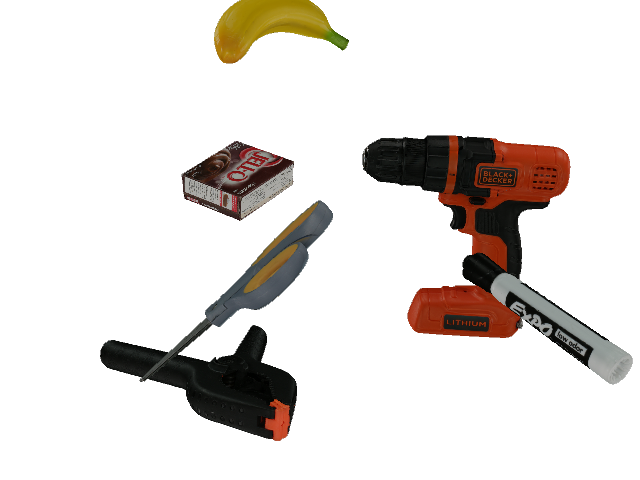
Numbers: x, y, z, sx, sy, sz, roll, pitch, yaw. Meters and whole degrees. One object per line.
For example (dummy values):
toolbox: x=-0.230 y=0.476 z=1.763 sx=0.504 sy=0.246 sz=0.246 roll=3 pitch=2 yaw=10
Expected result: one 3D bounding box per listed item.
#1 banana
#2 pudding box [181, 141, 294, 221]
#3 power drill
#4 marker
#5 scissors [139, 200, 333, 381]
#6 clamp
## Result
banana: x=-0.045 y=-0.198 z=0.975 sx=0.070 sy=0.037 sz=0.197 roll=40 pitch=32 yaw=19
pudding box: x=-0.099 y=-0.074 z=1.296 sx=0.090 sy=0.039 sz=0.113 roll=20 pitch=39 yaw=27
power drill: x=0.125 y=-0.005 z=0.977 sx=0.184 sy=0.188 sz=0.057 roll=4 pitch=26 yaw=2
marker: x=0.124 y=0.040 z=0.604 sx=0.020 sy=0.020 sz=0.121 roll=0 pitch=28 yaw=-41
scissors: x=-0.065 y=0.051 z=0.726 sx=0.016 sy=0.202 sz=0.096 roll=42 pitch=15 yaw=-12
clamp: x=-0.075 y=0.118 z=0.932 sx=0.164 sy=0.036 sz=0.210 roll=-7 pitch=18 yaw=-37
